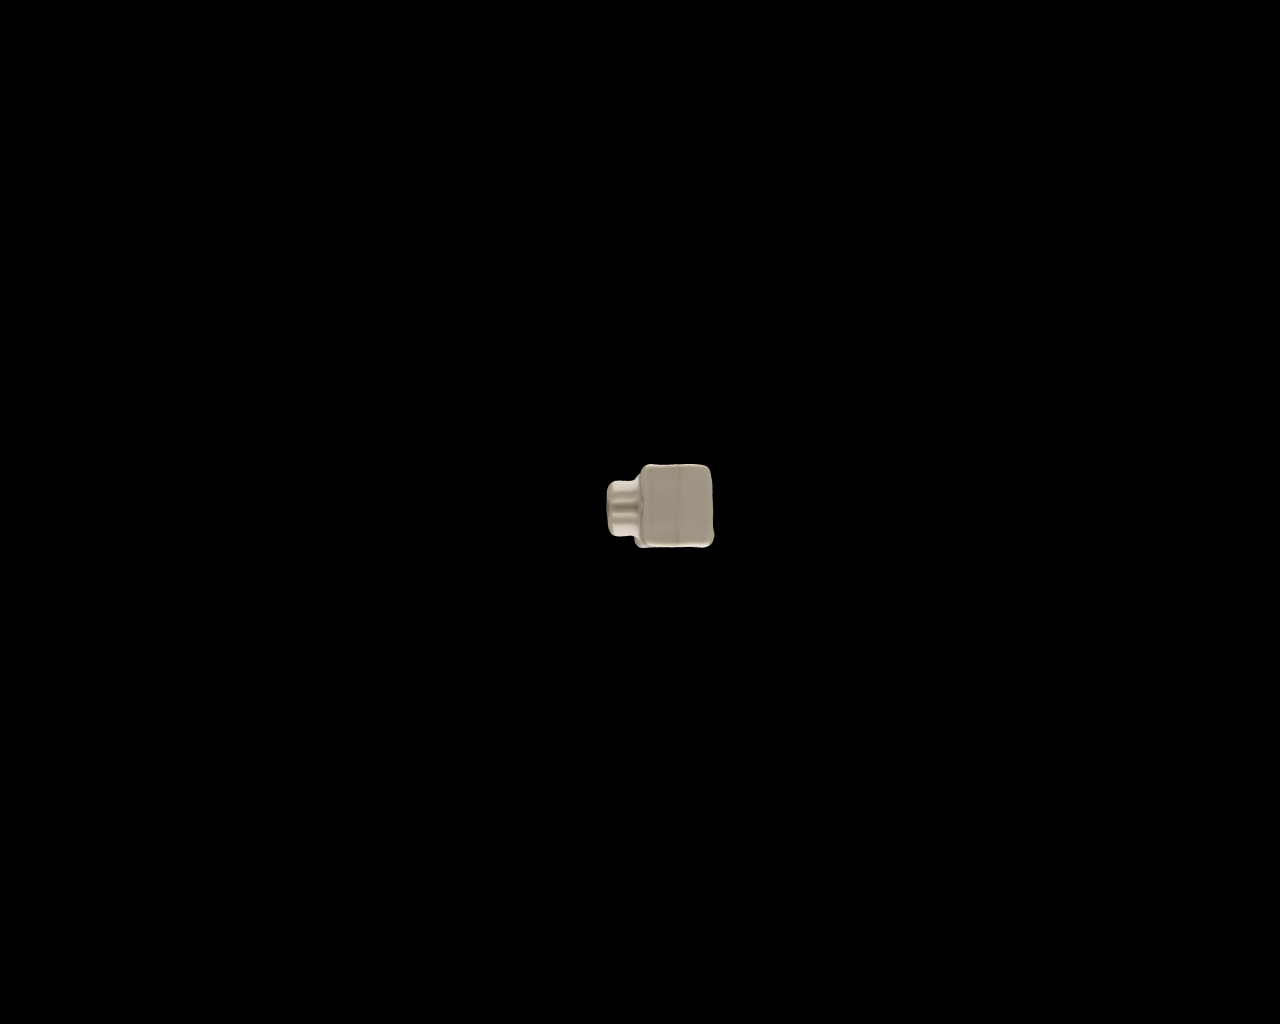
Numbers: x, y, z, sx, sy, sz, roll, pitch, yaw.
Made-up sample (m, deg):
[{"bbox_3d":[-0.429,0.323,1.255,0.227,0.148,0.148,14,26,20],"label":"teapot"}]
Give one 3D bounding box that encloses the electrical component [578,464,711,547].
[{"bbox_3d":[0.001,-0.003,0.650,0.076,0.047,0.083,0,-2,-4],"label":"electrical component"}]
